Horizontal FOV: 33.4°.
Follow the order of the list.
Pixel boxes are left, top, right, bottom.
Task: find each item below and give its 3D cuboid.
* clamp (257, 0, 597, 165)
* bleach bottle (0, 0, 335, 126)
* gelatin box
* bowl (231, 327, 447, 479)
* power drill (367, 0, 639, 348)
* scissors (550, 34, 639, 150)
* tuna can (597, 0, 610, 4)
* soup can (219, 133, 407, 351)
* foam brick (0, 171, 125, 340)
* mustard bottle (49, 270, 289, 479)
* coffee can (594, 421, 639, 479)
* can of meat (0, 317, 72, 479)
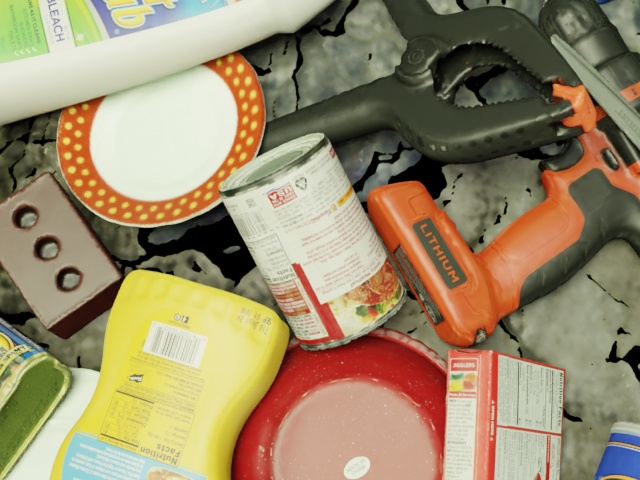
[{"bbox_3d":[0.052,-0.086,0.601,0.210,0.036,0.164,29,83,39],"label":"clamp"},{"bbox_3d":[-0.092,-0.148,0.622,0.251,0.068,0.102,-17,76,4],"label":"bleach bottle"},{"bbox_3d":[0.100,0.101,0.580,0.030,0.089,0.073,-4,76,38],"label":"gelatin box"},{"bbox_3d":[0.019,0.123,0.589,0.162,0.055,0.162,0,78,0],"label":"bowl"},{"bbox_3d":[0.125,-0.037,0.621,0.187,0.057,0.184,-28,80,-6],"label":"power drill"},{"bbox_3d":[0.188,-0.022,0.587,0.202,0.016,0.096,33,80,1],"label":"scissors"},{"bbox_3d":[0.167,-0.192,0.667,0.086,0.034,0.086,0,78,0],"label":"tuna can"},{"bbox_3d":[-0.004,0.001,0.589,0.068,0.068,0.102,-29,105,-6],"label":"soup can"},{"bbox_3d":[-0.151,0.009,0.613,0.053,0.051,0.078,-36,80,-8],"label":"foam brick"},{"bbox_3d":[-0.090,0.117,0.566,0.096,0.058,0.191,16,76,15],"label":"mustard bottle"},{"bbox_3d":[0.176,0.179,0.553,0.103,0.103,0.140,25,79,5],"label":"coffee can"},{"bbox_3d":[-0.199,0.085,0.584,0.084,0.057,0.102,31,79,21],"label":"can of meat"}]
